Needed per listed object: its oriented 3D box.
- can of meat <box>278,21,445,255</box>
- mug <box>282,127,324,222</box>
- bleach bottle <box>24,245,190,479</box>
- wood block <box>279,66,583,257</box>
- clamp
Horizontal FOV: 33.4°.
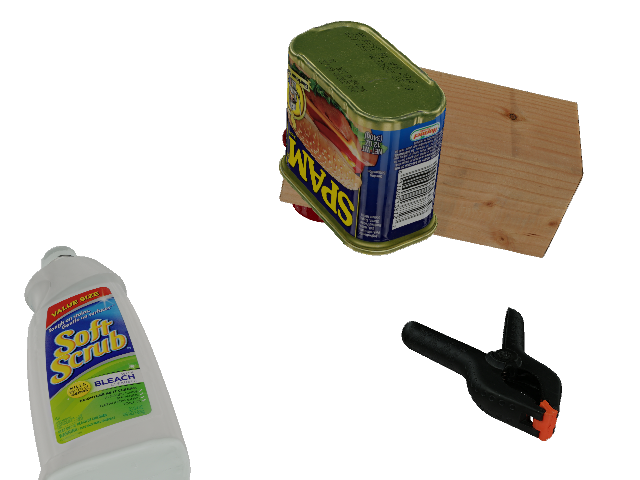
[{"bbox_3d":[0.021,-0.057,0.568,0.057,0.084,0.102,-20,46,-24],"label":"can of meat"},{"bbox_3d":[0.021,-0.074,1.087,0.117,0.081,0.093,-12,38,-13],"label":"mug"},{"bbox_3d":[-0.176,0.089,0.785,0.102,0.068,0.251,-16,40,-16],"label":"bleach bottle"},{"bbox_3d":[0.081,-0.068,0.803,0.206,0.090,0.090,12,-45,-3],"label":"wood block"},{"bbox_3d":[0.162,0.109,0.929,0.120,0.039,0.172,-17,36,-24],"label":"clamp"}]
